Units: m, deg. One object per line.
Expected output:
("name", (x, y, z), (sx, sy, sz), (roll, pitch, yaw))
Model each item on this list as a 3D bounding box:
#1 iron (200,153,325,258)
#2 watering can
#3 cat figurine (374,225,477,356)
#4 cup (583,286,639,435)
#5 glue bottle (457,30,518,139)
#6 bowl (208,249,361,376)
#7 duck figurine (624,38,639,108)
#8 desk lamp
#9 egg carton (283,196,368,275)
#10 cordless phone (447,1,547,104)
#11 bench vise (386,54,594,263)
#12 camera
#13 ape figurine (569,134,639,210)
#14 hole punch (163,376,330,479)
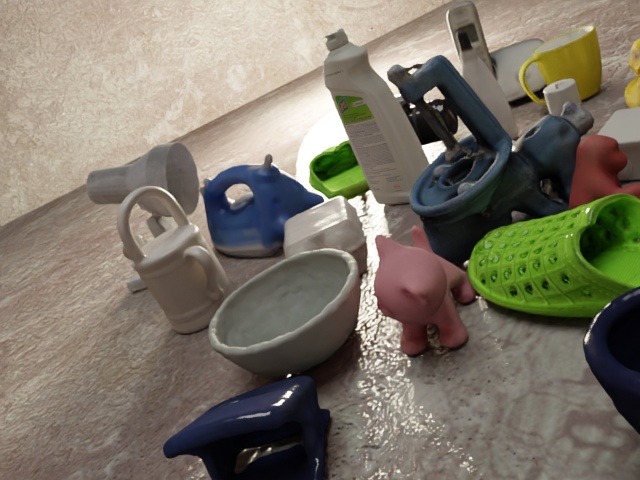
("iron", (-0.125, -0.058, 0.921), (0.257, 0.142, 0.119), (-6, 31, 42))
("watering can", (-0.204, 0.022, 0.765), (0.172, 0.194, 0.101), (-15, 25, 27))
("cat figurine", (0.087, 0.035, 0.509), (0.067, 0.118, 0.128), (-15, 25, 27))
("cup", (0.205, 0.075, 0.318), (0.091, 0.095, 0.118), (-12, 26, 32))
("glue bottle", (0.233, -0.223, 0.838), (0.037, 0.173, 0.078), (-32, 23, -10))
("bowl", (-0.024, 0.084, 0.584), (0.167, 0.075, 0.167), (-23, 22, 10))
("duck figurine", (0.426, -0.221, 0.732), (0.077, 0.086, 0.105), (-8, 29, 39))
("desk lamp", (-0.279, -0.042, 0.963), (0.203, 0.214, 0.118), (-19, 24, 19))
("egg carton", (0.007, 0.003, 0.735), (0.107, 0.069, 0.150), (-25, 22, 6))
("cordless phone", (0.298, -0.320, 0.962), (0.147, 0.185, 0.094), (-16, 25, 26))
("bench vise", (0.164, -0.103, 0.589), (0.208, 0.220, 0.121), (-33, 23, -15))
("camera", (0.151, -0.192, 0.958), (0.136, 0.101, 0.143), (-11, 27, 34))
("ape figurine", (0.269, -0.056, 0.539), (0.076, 0.092, 0.078), (-19, 24, 20))
("hole punch", (-0.055, 0.149, 0.454), (0.108, 0.091, 0.101), (-21, 23, 14))
